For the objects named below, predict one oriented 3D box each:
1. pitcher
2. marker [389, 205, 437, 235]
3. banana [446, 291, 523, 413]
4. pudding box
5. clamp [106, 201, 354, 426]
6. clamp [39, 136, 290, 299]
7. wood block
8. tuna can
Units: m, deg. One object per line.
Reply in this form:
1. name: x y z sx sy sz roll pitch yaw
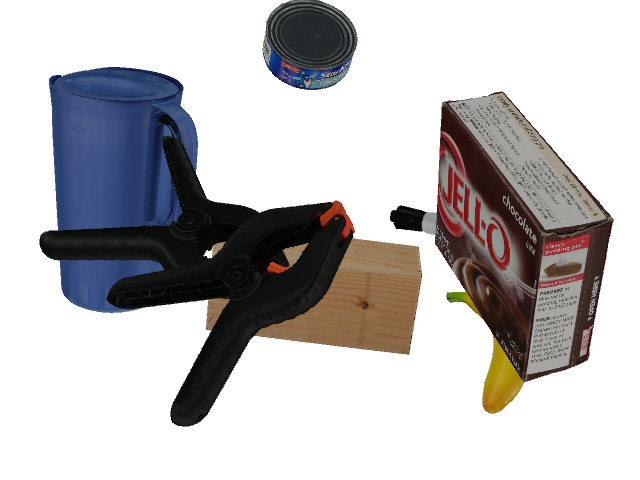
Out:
1. pitcher: -0.206 -0.049 1.103 0.145 0.243 0.149 1 22 -10
2. marker: 0.110 -0.008 0.816 0.121 0.020 0.020 12 5 24
3. banana: 0.181 0.103 1.088 0.070 0.037 0.198 -28 28 11
4. pudding box: 0.092 -0.005 0.510 0.039 0.090 0.113 -15 41 -13
5. clamp: -0.049 0.040 0.687 0.171 0.120 0.039 -29 -28 5
6. clamp: -0.105 -0.013 0.889 0.210 0.036 0.164 20 51 22
7. wood block: -0.007 0.048 1.092 0.206 0.091 0.090 7 19 0
8. tuna can: -0.011 -0.182 0.994 0.086 0.086 0.034 0 -32 -11
